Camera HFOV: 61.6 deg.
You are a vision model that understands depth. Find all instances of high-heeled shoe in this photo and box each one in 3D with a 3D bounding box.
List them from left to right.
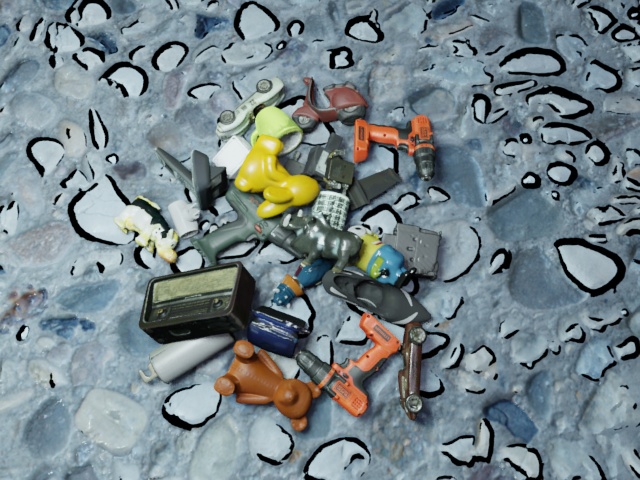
[{"bbox_3d":[0.125,0.118,1.137,0.249,0.145,0.086,15,78,5],"label":"high-heeled shoe"}]

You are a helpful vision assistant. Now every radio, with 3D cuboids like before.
[{"bbox_3d":[-0.255,0.131,1.110,0.230,0.073,0.131,-12,49,18],"label":"radio"}]

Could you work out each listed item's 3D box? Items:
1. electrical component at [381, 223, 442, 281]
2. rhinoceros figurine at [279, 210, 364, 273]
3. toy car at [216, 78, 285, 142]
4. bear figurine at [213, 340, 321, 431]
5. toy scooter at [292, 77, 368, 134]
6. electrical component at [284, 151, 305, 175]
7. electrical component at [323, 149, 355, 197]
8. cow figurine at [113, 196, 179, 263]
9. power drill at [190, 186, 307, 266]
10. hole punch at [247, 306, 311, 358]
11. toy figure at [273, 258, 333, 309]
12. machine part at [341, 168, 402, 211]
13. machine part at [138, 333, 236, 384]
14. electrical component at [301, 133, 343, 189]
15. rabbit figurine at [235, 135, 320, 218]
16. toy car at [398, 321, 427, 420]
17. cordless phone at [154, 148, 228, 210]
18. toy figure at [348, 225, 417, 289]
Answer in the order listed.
[{"bbox_3d":[0.200,0.026,1.205,0.134,0.058,0.115,8,75,1],"label":"electrical component"},{"bbox_3d":[-0.002,-0.003,1.122,0.191,0.073,0.112,21,114,26],"label":"rhinoceros figurine"},{"bbox_3d":[-0.164,-0.306,1.269,0.202,0.073,0.056,-44,80,-10],"label":"toy car"},{"bbox_3d":[-0.101,0.303,1.102,0.196,0.132,0.120,27,74,12],"label":"bear figurine"},{"bbox_3d":[0.018,-0.334,1.280,0.184,0.075,0.135,-11,76,1],"label":"toy scooter"},{"bbox_3d":[-0.055,-0.161,1.263,0.063,0.021,0.094,24,77,5],"label":"electrical component"},{"bbox_3d":[0.041,-0.152,1.206,0.078,0.045,0.102,18,82,-21],"label":"electrical component"},{"bbox_3d":[-0.371,-0.023,1.206,0.167,0.068,0.098,36,73,6],"label":"cow figurine"},{"bbox_3d":[-0.168,0.001,1.195,0.207,0.086,0.232,-38,78,-5],"label":"power drill"},{"bbox_3d":[-0.096,0.197,1.136,0.142,0.115,0.092,23,86,5],"label":"hole punch"},{"bbox_3d":[-0.042,0.090,1.186,0.154,0.058,0.064,-37,85,-8],"label":"toy figure"},{"bbox_3d":[0.121,-0.126,1.250,0.139,0.039,0.084,-24,73,-4],"label":"machine part"},{"bbox_3d":[-0.270,0.228,1.141,0.243,0.079,0.079,-32,79,-8],"label":"machine part"},{"bbox_3d":[0.010,-0.187,1.244,0.075,0.048,0.119,23,78,-21],"label":"electrical component"},{"bbox_3d":[-0.086,-0.127,1.168,0.173,0.121,0.162,26,48,-1],"label":"rabbit figurine"},{"bbox_3d":[0.191,0.272,1.131,0.053,0.089,0.202,7,78,-1],"label":"toy car"},{"bbox_3d":[-0.300,-0.163,1.196,0.184,0.146,0.089,39,71,6],"label":"cordless phone"},{"bbox_3d":[0.115,0.039,1.146,0.180,0.082,0.089,40,93,26],"label":"toy figure"}]
